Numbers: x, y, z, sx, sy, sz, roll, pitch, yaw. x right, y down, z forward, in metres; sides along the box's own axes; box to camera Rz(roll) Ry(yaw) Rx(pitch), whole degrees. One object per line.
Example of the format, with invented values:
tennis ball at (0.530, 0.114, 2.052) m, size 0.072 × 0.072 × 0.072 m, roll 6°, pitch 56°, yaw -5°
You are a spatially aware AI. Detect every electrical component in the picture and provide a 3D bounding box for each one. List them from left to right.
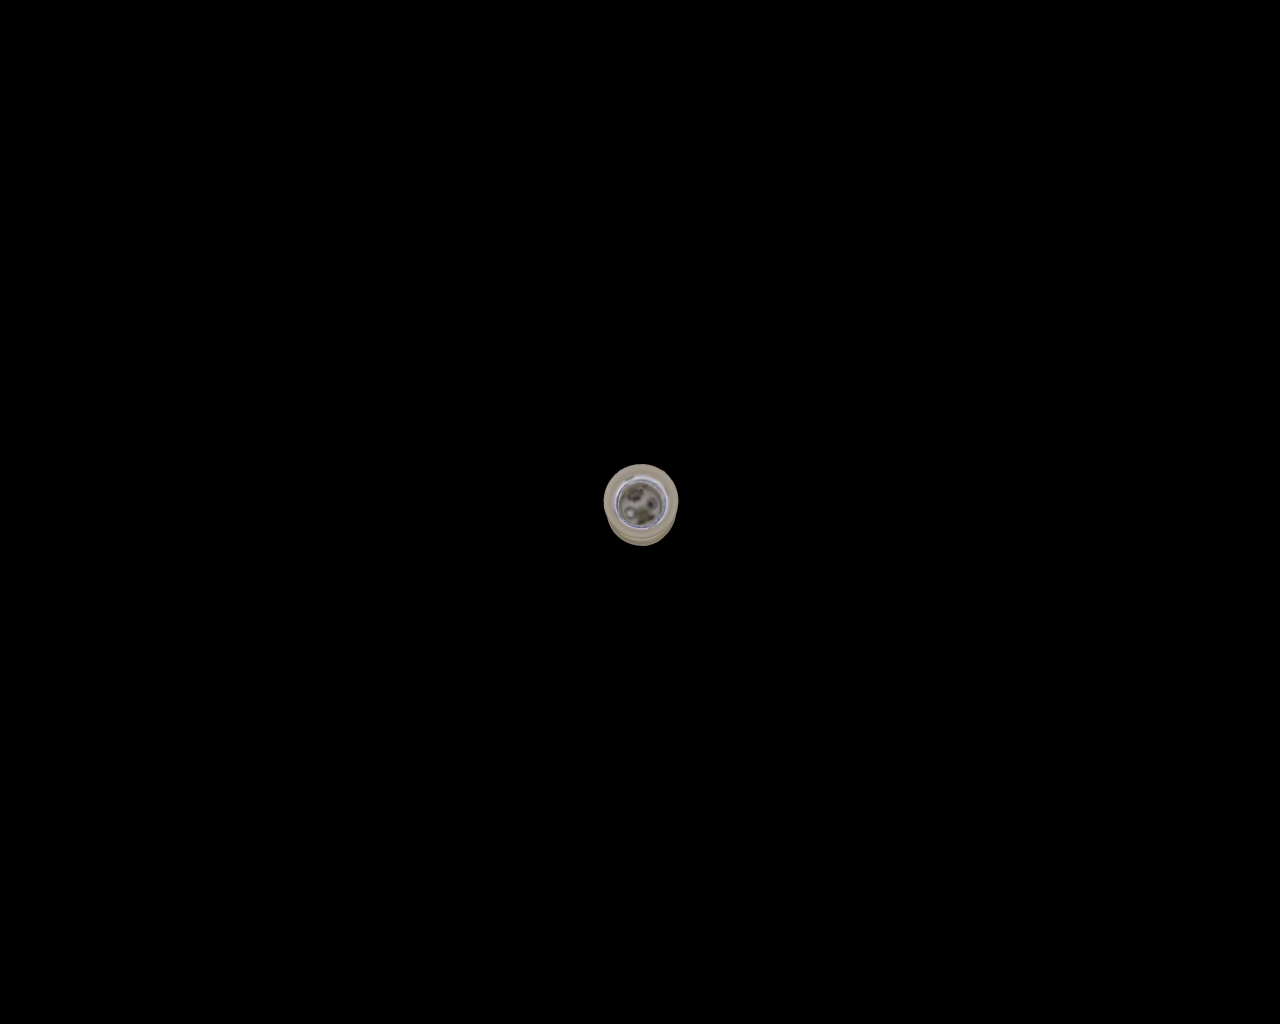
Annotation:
electrical component at (0.001, -0.003, 0.650) m, size 0.045 × 0.045 × 0.055 m, roll 0°, pitch -9°, yaw 0°
